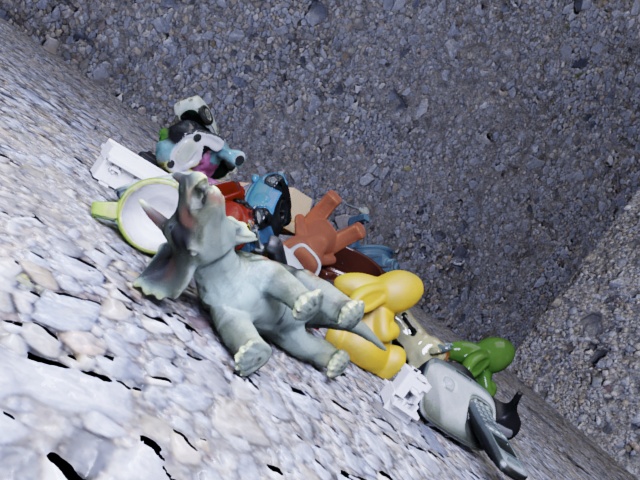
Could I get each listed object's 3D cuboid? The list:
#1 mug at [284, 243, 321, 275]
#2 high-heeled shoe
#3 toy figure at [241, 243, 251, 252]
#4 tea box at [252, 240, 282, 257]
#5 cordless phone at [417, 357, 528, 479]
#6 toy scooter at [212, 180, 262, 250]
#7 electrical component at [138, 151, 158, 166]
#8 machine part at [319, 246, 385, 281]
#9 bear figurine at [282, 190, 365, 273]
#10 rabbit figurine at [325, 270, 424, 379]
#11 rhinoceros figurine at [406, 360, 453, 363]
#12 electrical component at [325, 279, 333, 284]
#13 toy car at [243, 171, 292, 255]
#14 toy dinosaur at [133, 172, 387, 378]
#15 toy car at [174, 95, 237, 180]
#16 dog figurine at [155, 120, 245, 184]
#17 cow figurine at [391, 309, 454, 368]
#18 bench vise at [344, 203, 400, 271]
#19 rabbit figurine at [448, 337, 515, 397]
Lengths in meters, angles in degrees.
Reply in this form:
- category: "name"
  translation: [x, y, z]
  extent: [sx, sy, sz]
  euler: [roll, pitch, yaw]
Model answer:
- category: "mug"
  translation: [-0.043, 0.065, 0.868]
  extent: [0.107, 0.109, 0.081]
  euler: [48, -3, -9]
- category: "high-heeled shoe"
  translation: [0.240, 0.295, 0.947]
  extent: [0.249, 0.145, 0.086]
  euler: [11, 38, -3]
- category: "toy figure"
  translation: [-0.176, -0.011, 0.932]
  extent: [0.058, 0.064, 0.155]
  euler: [-16, 32, -34]
- category: "tea box"
  translation: [-0.137, 0.000, 1.063]
  extent: [0.170, 0.068, 0.098]
  euler: [38, 3, 18]
- category: "cordless phone"
  translation: [0.209, 0.264, 0.774]
  extent: [0.146, 0.088, 0.184]
  euler: [35, 8, -13]
- category: "toy scooter"
  translation: [-0.153, -0.044, 0.855]
  extent: [0.184, 0.135, 0.075]
  euler: [26, -44, 43]
- category: "electrical component"
  translation: [-0.316, -0.123, 1.092]
  extent: [0.134, 0.058, 0.115]
  euler: [34, 6, -15]
- category: "machine part"
  translation: [0.037, 0.074, 1.142]
  extent: [0.201, 0.087, 0.201]
  euler: [9, 20, -40]
- category: "bear figurine"
  translation: [-0.005, 0.000, 0.982]
  extent: [0.120, 0.132, 0.196]
  euler: [52, 16, -3]
- category: "rabbit figurine"
  translation: [0.090, 0.114, 0.880]
  extent: [0.162, 0.173, 0.122]
  euler: [38, 6, -28]
- category: "rhinoceros figurine"
  translation: [0.200, 0.234, 1.120]
  extent: [0.112, 0.073, 0.190]
  euler: [41, 6, 41]
- category: "electrical component"
  translation: [0.009, 0.109, 0.953]
  extent: [0.048, 0.075, 0.119]
  euler: [37, 8, 13]
- category: "toy car"
  translation: [-0.115, -0.050, 0.978]
  extent: [0.103, 0.162, 0.109]
  euler: [5, -44, 16]
- category: "toy dinosaur"
  translation: [-0.061, 0.065, 0.633]
  extent: [0.192, 0.131, 0.404]
  euler: [38, -2, 31]
- category: "toy car"
  translation: [-0.249, -0.215, 1.173]
  extent: [0.056, 0.074, 0.201]
  euler: [-93, 162, -56]
- category: "dog figurine"
  translation: [-0.259, -0.173, 1.031]
  extent: [0.191, 0.108, 0.219]
  euler: [28, 4, -46]
- category: "cow figurine"
  translation: [0.162, 0.179, 1.004]
  extent: [0.195, 0.127, 0.085]
  euler: [61, 14, 16]
- category: "bench vise"
  translation: [0.093, 0.035, 1.355]
  extent: [0.224, 0.240, 0.128]
  euler: [-16, -26, 38]
- category: "rabbit figurine"
  translation: [0.302, 0.253, 1.053]
  extent: [0.159, 0.170, 0.121]
  euler: [34, 3, -33]
